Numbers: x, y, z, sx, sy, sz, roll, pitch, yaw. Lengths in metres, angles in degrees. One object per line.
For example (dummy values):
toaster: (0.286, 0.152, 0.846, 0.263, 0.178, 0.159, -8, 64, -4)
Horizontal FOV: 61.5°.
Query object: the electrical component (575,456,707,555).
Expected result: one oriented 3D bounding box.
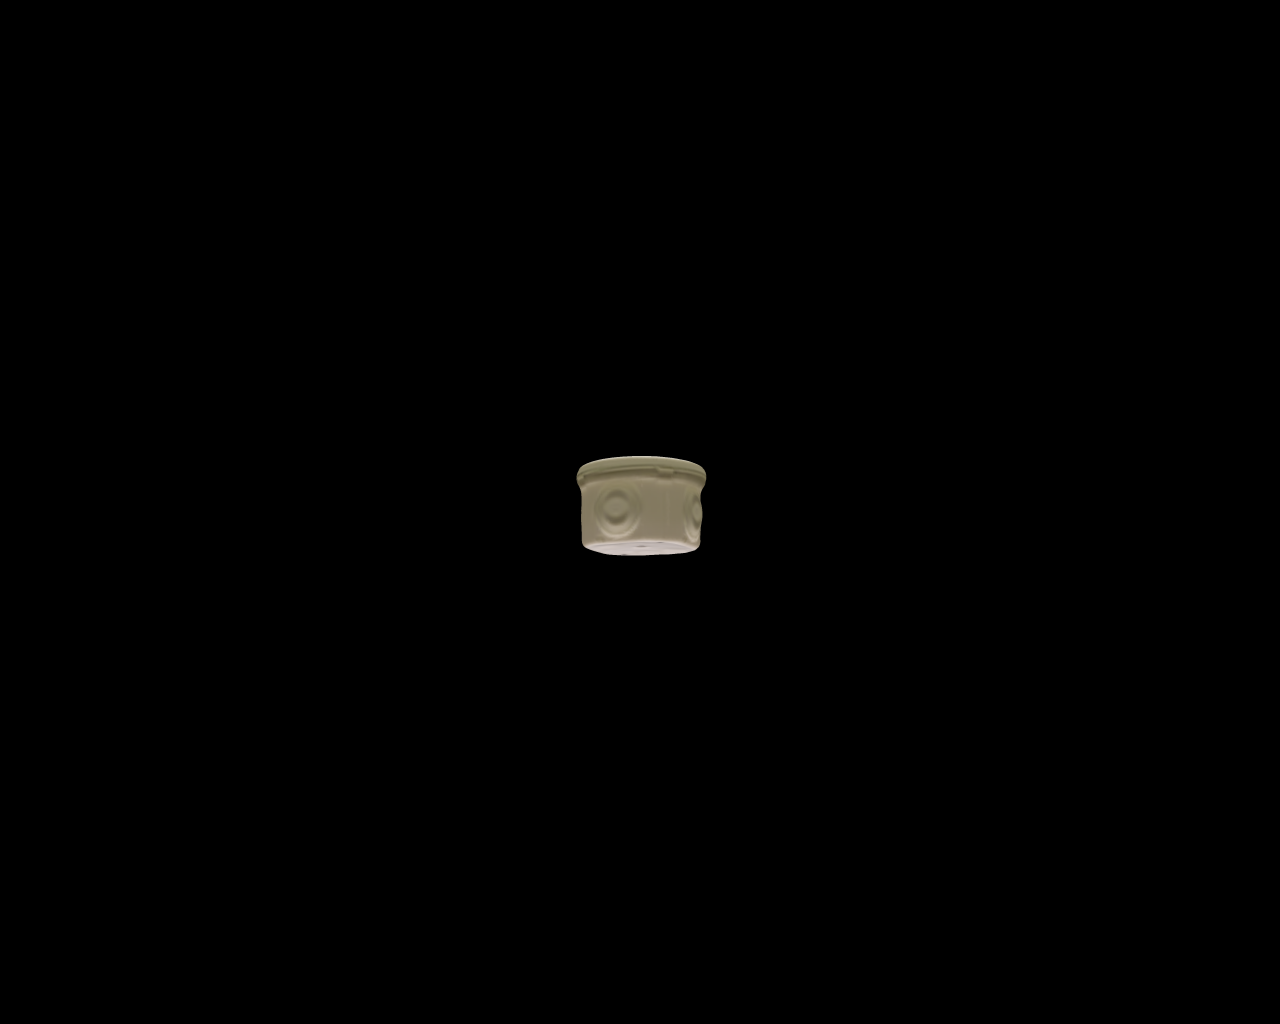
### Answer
electrical component: (0.001, -0.003, 0.650, 0.080, 0.051, 0.080, 0, -9, 0)
